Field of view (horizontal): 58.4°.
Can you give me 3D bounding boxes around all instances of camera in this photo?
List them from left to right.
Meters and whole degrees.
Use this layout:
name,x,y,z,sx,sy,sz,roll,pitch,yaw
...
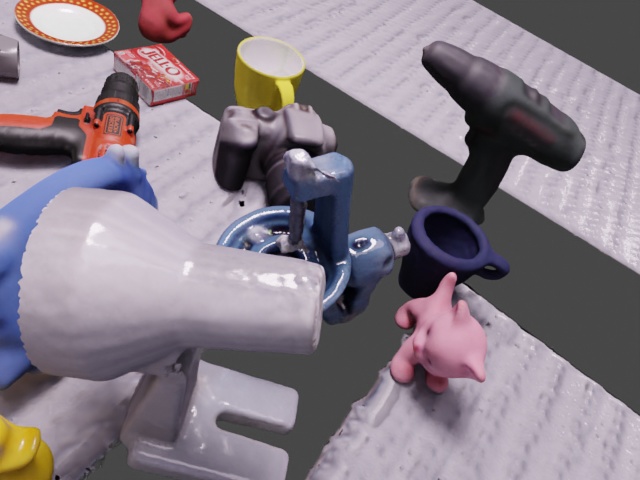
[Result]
name,x,y,z,sx,sy,sz,roll,pitch,yaw
camera,-0.043,-0.088,0.659,0.143,0.100,0.136,6,47,-20

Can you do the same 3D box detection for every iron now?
name,x,y,z,sx,sy,sz,roll,pitch,yaw
iron,-0.209,-0.012,0.481,0.118,0.141,0.259,29,44,3

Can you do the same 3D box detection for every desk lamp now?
name,x,y,z,sx,sy,sz,roll,pitch,yaw
desk lamp,-0.090,0.074,0.402,0.203,0.213,0.118,17,44,-8

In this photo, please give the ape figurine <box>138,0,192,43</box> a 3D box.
name,x,y,z,sx,sy,sz,roll,pitch,yaw
ape figurine,-0.223,-0.335,0.817,0.077,0.092,0.076,39,45,14

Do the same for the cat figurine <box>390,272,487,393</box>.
name,x,y,z,sx,sy,sz,roll,pitch,yaw
cat figurine,0.121,0.089,0.554,0.067,0.117,0.128,18,44,-7

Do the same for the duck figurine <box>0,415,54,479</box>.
name,x,y,z,sx,sy,sz,roll,pitch,yaw
duck figurine,-0.230,0.139,0.370,0.105,0.086,0.077,7,47,-18

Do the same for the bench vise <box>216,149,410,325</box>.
name,x,y,z,sx,sy,sz,roll,pitch,yaw
bench vise,-0.003,-0.006,0.514,0.121,0.219,0.208,44,47,19

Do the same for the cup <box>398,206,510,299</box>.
name,x,y,z,sx,sy,sz,roll,pitch,yaw
cup,0.139,0.029,0.636,0.118,0.095,0.092,25,44,0

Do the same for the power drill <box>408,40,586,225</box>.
name,x,y,z,sx,sy,sz,roll,pitch,yaw
power drill,0.195,-0.117,0.718,0.230,0.208,0.075,20,44,-6
